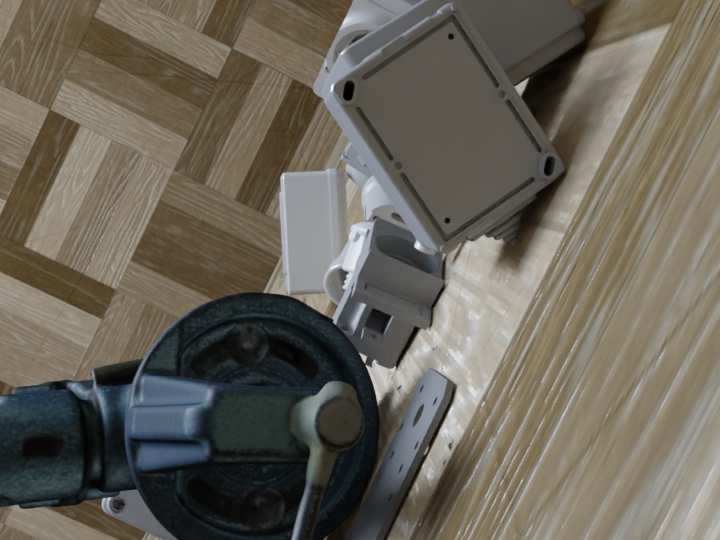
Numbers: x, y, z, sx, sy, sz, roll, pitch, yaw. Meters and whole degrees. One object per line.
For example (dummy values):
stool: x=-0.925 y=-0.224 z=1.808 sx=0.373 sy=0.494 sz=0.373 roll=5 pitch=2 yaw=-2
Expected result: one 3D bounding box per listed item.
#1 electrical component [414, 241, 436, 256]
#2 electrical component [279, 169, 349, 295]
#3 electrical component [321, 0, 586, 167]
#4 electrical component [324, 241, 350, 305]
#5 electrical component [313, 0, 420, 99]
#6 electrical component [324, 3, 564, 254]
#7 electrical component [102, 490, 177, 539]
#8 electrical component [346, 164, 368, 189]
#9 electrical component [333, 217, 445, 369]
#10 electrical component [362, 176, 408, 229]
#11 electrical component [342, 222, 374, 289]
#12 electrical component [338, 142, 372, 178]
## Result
electrical component: x=0.045 y=-0.037 z=0.552 sx=0.035 sy=0.035 sz=0.061 roll=-96 pitch=29 yaw=-78
electrical component: x=-0.042 y=-0.035 z=0.970 sx=0.109 sy=0.056 sz=0.108 roll=-147 pitch=54 yaw=-84
electrical component: x=0.042 y=-0.102 z=0.536 sx=0.109 sy=0.056 sz=0.109 roll=-33 pitch=3 yaw=-6
electrical component: x=0.000 y=0.000 z=0.757 sx=0.040 sy=0.040 sz=0.046 roll=-59 pitch=3 yaw=38
electrical component: x=0.055 y=-0.171 z=0.683 sx=0.186 sy=0.105 sz=0.060 roll=-59 pitch=8 yaw=39
electrical component: x=0.036 y=-0.051 z=0.447 sx=0.062 sy=0.096 sz=0.061 roll=-35 pitch=6 yaw=-2
electrical component: x=-0.081 y=0.114 z=0.649 sx=0.108 sy=0.109 sz=0.056 roll=-64 pitch=3 yaw=-1
electrical component: x=0.019 y=-0.098 z=0.926 sx=0.055 sy=0.055 sz=0.047 roll=-73 pitch=8 yaw=-56
electrical component: x=0.013 y=0.014 z=0.575 sx=0.081 sy=0.042 sz=0.063 roll=-77 pitch=13 yaw=-65
electrical component: x=0.021 y=-0.042 z=0.757 sx=0.046 sy=0.040 sz=0.040 roll=-86 pitch=22 yaw=-58
electrical component: x=0.009 y=0.005 z=0.638 sx=0.048 sy=0.048 sz=0.062 roll=-174 pitch=103 yaw=-83
electrical component: x=0.036 y=-0.118 z=0.854 sx=0.096 sy=0.061 sz=0.061 roll=-61 pitch=5 yaw=-39
